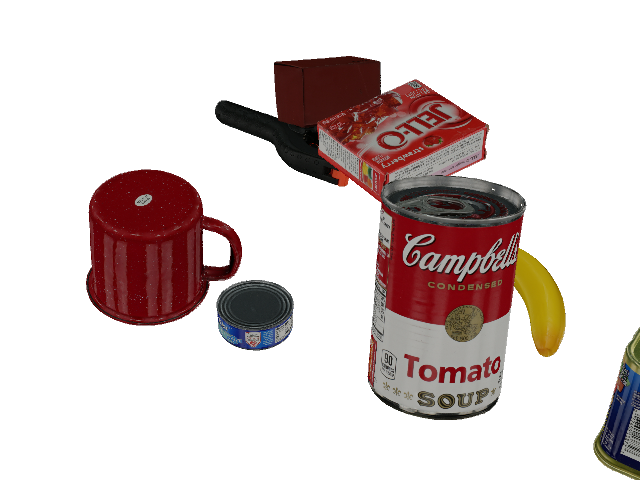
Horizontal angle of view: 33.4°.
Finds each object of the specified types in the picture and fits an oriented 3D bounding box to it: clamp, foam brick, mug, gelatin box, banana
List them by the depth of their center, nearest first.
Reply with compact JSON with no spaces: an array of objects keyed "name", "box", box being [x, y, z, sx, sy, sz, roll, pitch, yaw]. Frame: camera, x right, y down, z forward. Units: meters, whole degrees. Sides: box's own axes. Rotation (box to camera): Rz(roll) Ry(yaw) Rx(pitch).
[{"name":"gelatin box","box":[0.054,-0.067,0.701,0.089,0.030,0.073,-26,46,-25]},{"name":"mug","box":[-0.116,0.004,0.787,0.117,0.081,0.093,7,41,1]},{"name":"foam brick","box":[0.007,-0.127,0.909,0.078,0.051,0.053,-9,18,-27]},{"name":"banana","box":[0.209,0.050,1.109,0.069,0.037,0.198,-32,37,-4]},{"name":"clamp","box":[-0.032,-0.111,1.123,0.120,0.039,0.172,-15,40,-23]}]

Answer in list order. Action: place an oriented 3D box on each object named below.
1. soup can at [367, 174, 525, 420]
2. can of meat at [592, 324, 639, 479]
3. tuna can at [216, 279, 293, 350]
[{"name":"soup can","box":[0.059,0.026,0.517,0.068,0.102,0.068,3,20,-1]},{"name":"can of meat","box":[0.224,0.094,0.695,0.057,0.084,0.101,22,37,23]},{"name":"tuna can","box":[-0.073,0.083,1.191,0.086,0.034,0.086,1,36,-1]}]
